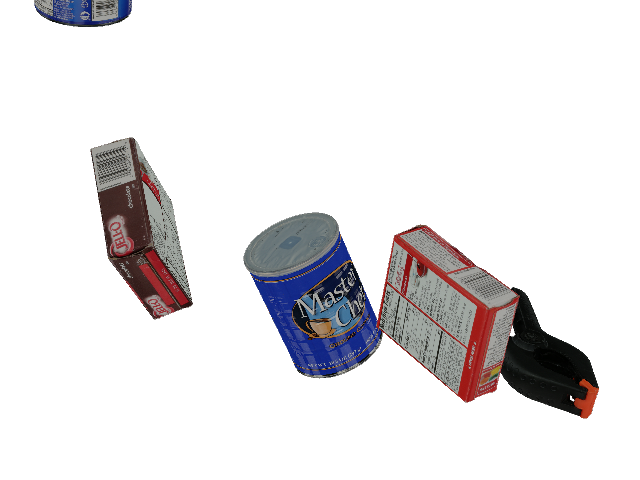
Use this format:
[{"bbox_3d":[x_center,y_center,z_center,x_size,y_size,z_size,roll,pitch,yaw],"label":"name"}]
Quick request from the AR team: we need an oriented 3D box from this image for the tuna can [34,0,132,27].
[{"bbox_3d":[-0.207,-0.218,0.932,0.086,0.034,0.086,5,34,-4],"label":"tuna can"}]

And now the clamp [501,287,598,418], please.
[{"bbox_3d":[0.185,0.094,0.946,0.120,0.039,0.172,-23,43,-34],"label":"clamp"}]

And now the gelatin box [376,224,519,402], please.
[{"bbox_3d":[0.076,0.044,0.656,0.030,0.073,0.089,-17,40,-32],"label":"gelatin box"}]

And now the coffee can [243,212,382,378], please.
[{"bbox_3d":[-0.006,0.057,1.108,0.103,0.140,0.103,-18,29,10],"label":"coffee can"}]

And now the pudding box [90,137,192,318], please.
[{"bbox_3d":[-0.137,-0.010,0.819,0.039,0.113,0.090,-17,-36,3],"label":"pudding box"}]
